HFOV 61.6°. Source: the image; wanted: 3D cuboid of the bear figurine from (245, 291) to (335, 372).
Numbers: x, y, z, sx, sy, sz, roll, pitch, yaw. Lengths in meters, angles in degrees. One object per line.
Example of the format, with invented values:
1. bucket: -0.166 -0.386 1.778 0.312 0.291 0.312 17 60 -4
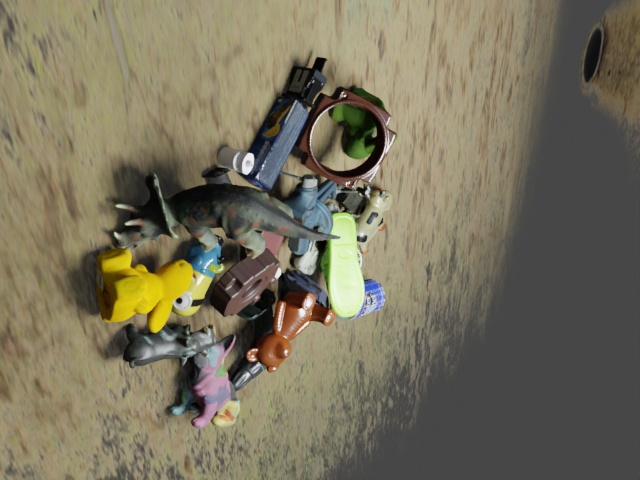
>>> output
1. bear figurine: -0.075 0.219 1.258 0.120 0.132 0.196 45 65 -35

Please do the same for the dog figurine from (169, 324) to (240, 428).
1. dog figurine: -0.241 0.310 1.232 0.191 0.109 0.219 21 88 -53

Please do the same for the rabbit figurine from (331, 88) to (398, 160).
1. rabbit figurine: 0.118 -0.279 1.375 0.121 0.159 0.170 -49 155 -39

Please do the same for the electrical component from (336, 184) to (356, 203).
1. electrical component: 0.071 -0.149 1.464 0.094 0.021 0.063 -53 140 -18

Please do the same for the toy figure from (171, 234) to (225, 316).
1. toy figure: -0.256 0.072 1.116 0.089 0.082 0.180 39 74 -50

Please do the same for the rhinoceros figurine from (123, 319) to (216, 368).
1. rhinoceros figurine: -0.305 0.209 1.095 0.190 0.112 0.073 -3 107 -42

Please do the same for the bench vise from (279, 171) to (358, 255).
1. bench vise: -0.016 -0.088 1.295 0.240 0.129 0.223 -47 143 -45

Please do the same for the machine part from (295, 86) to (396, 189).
1. machine part: 0.059 -0.236 1.252 0.201 0.087 0.201 26 104 -13

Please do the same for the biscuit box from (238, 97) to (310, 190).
1. biscuit box: -0.101 -0.213 1.186 0.062 0.059 0.202 38 77 -54

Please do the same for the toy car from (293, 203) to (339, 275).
1. toy car: -0.003 -0.004 1.413 0.201 0.056 0.073 -60 142 -11

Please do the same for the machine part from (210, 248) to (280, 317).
1. machine part: -0.165 0.096 1.199 0.179 0.056 0.179 -42 166 -13

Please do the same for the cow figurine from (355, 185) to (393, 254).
1. cow figurine: 0.142 -0.070 1.545 0.195 0.086 0.127 -51 146 -21

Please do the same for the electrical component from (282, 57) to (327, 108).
1. electrical component: -0.026 -0.359 1.197 0.047 0.075 0.119 23 93 -54

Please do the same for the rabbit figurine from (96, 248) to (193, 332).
1. rabbit figurine: -0.318 0.096 1.007 0.173 0.122 0.162 -19 131 -39

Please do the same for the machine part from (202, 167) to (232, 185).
1. machine part: -0.198 -0.096 1.143 0.084 0.039 0.138 -41 138 -20

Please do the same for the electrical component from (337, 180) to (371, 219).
1. electrical component: 0.093 -0.106 1.455 0.102 0.045 0.078 -53 141 -12

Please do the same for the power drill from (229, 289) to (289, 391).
1. power drill: -0.154 0.237 1.324 0.232 0.086 0.207 -38 130 -36

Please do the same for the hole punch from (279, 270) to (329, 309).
1. hole punch: -0.036 0.139 1.386 0.092 0.142 0.115 -27 141 -40

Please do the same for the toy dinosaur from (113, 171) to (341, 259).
1. toy dinosaur: -0.175 -0.050 0.983 0.192 0.405 0.131 54 36 -70
